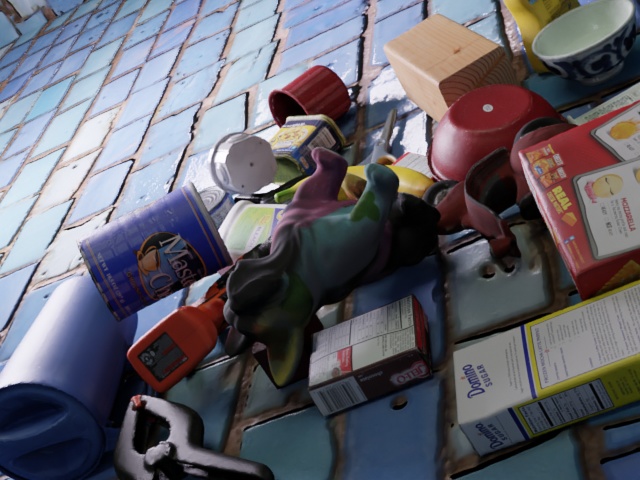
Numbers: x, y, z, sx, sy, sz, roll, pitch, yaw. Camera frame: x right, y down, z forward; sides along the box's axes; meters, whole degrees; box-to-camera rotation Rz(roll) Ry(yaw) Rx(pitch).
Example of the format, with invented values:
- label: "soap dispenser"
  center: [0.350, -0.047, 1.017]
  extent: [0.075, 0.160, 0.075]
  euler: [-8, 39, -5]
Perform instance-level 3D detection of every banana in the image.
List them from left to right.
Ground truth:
- label: "banana"
  center: [0.049, -0.057, 1.175]
  extent: [0.198, 0.037, 0.069]
  euler: [-3, 30, 32]

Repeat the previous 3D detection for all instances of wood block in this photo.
- label: "wood block"
  center: [0.164, -0.205, 1.324]
  extent: [0.091, 0.090, 0.206]
  euler: [-31, 27, -1]

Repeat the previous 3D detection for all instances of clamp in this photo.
- label: "clamp"
  center: [-0.132, 0.206, 0.988]
  extent: [0.164, 0.036, 0.210]
  euler: [-29, 34, 1]
- label: "clamp"
  center: [-0.059, -0.046, 1.348]
  extent: [0.172, 0.039, 0.120]
  euler: [-22, 31, 20]

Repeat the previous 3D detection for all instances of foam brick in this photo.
- label: "foam brick"
  center: [-0.030, 0.098, 1.057]
  extent: [0.053, 0.051, 0.078]
  euler: [-25, 27, 14]

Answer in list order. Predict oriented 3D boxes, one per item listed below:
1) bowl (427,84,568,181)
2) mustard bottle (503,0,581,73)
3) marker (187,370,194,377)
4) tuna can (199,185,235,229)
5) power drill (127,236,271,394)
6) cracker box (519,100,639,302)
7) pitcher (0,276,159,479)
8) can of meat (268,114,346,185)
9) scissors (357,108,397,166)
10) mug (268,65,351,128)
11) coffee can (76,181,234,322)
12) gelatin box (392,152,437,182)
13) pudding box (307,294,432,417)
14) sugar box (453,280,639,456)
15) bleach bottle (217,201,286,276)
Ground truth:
- label: "bowl"
  center: [0.189, -0.122, 1.155]
  extent: [0.162, 0.055, 0.162]
  euler: [-13, 36, 10]
- label: "mustard bottle"
  center: [0.257, -0.302, 1.274]
  extent: [0.096, 0.191, 0.058]
  euler: [-45, 30, -26]
- label: "marker"
  center: [-0.150, 0.115, 1.191]
  extent: [0.020, 0.020, 0.121]
  euler: [-28, 27, 8]
- label: "tuna can"
  center: [-0.154, -0.036, 1.433]
  extent: [0.086, 0.033, 0.086]
  euler: [-25, 27, 13]
- label: "power drill"
  center: [-0.099, 0.068, 1.086]
  extent: [0.185, 0.057, 0.187]
  euler: [-43, -2, 32]
- label: "cracker box"
  center: [0.295, -0.045, 0.896]
  extent: [0.214, 0.072, 0.164]
  euler: [-23, 42, 9]
- label: "pitcher"
  center: [-0.263, 0.143, 1.163]
  extent: [0.145, 0.149, 0.242]
  euler: [-38, 20, 22]
- label: "can of meat"
  center: [-0.030, -0.118, 1.417]
  extent: [0.102, 0.057, 0.083]
  euler: [5, 47, 51]
- label: "scissors"
  center: [0.062, -0.105, 1.344]
  extent: [0.096, 0.016, 0.201]
  euler: [-25, 27, 13]
- label: "mug"
  center: [-0.015, -0.186, 1.497]
  extent: [0.081, 0.093, 0.117]
  euler: [-40, -9, -26]
- label: "coffee can"
  center: [-0.179, 0.012, 1.165]
  extent: [0.140, 0.103, 0.103]
  euler: [-27, 26, -6]
- label: "gelatin box"
  center: [0.105, -0.063, 1.211]
  extent: [0.073, 0.030, 0.089]
  euler: [-40, 30, -17]
- label: "pudding box"
  center: [0.046, 0.105, 0.982]
  extent: [0.114, 0.039, 0.090]
  euler: [-22, 26, 15]
- label: "sugar box"
  center: [0.193, 0.098, 0.832]
  extent: [0.176, 0.048, 0.093]
  euler: [-26, 27, 20]
- label: "bleach bottle"
  center: [-0.008, 0.001, 1.183]
  extent: [0.251, 0.068, 0.102]
  euler: [-2, 49, 42]
